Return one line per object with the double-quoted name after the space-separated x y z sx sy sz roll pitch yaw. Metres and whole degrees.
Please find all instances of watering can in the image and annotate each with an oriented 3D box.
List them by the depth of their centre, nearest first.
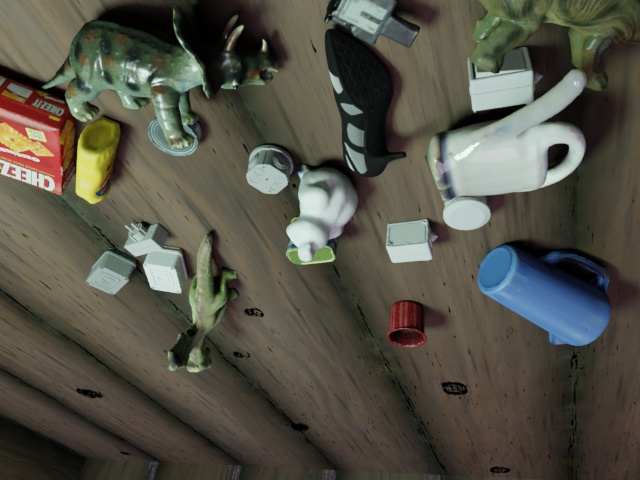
0.262 -0.135 0.743 0.224 0.105 0.344 -6 163 20 "watering can"

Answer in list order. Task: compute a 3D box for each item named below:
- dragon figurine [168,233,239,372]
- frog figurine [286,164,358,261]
-0.285 0.186 1.196 0.122 0.248 0.400 11 144 5 "dragon figurine"
0.003 -0.046 0.905 0.122 0.163 0.134 -1 140 12 "frog figurine"
